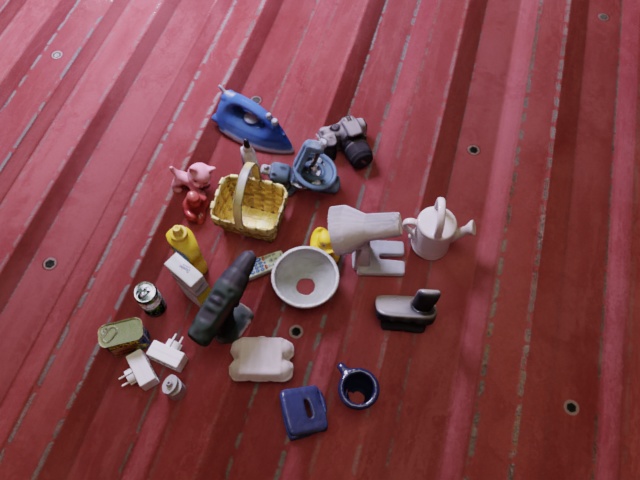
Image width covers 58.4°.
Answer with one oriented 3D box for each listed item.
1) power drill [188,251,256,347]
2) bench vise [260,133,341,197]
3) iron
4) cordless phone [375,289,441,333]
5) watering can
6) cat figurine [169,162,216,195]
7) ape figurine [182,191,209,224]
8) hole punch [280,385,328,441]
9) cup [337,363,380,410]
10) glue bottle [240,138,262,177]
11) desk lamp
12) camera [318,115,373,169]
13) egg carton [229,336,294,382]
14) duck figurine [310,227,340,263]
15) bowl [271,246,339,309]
[{"bbox_3d":[-0.211,0.153,1.322,0.075,0.208,0.230,27,66,13],"label":"power drill"},{"bbox_3d":[-0.048,-0.184,1.492,0.207,0.220,0.121,-14,63,-7],"label":"bench vise"},{"bbox_3d":[-0.184,-0.344,1.618,0.258,0.141,0.119,28,66,13],"label":"iron"},{"bbox_3d":[0.207,0.145,1.343,0.147,0.185,0.094,1,62,0],"label":"cordless phone"},{"bbox_3d":[0.298,-0.036,1.433,0.173,0.194,0.101,-12,63,-6],"label":"watering can"},{"bbox_3d":[-0.343,-0.174,1.541,0.127,0.118,0.067,12,63,6],"label":"cat figurine"},{"bbox_3d":[-0.332,-0.096,1.516,0.078,0.092,0.076,-41,70,-19],"label":"ape figurine"},{"bbox_3d":[-0.035,0.379,1.273,0.101,0.091,0.108,-14,64,-8],"label":"hole punch"},{"bbox_3d":[0.076,0.335,1.295,0.092,0.095,0.117,-35,68,-17],"label":"cup"},{"bbox_3d":[-0.190,-0.218,1.535,0.037,0.173,0.078,-25,65,-13],"label":"glue bottle"},{"bbox_3d":[0.118,-0.003,1.403,0.203,0.213,0.118,1,62,0],"label":"desk lamp"},{"bbox_3d":[0.081,-0.270,1.605,0.143,0.101,0.136,-20,64,-10],"label":"camera"},{"bbox_3d":[-0.135,0.279,1.336,0.150,0.069,0.107,0,63,0],"label":"egg carton"},{"bbox_3d":[0.013,0.005,1.470,0.077,0.086,0.104,-18,64,-9],"label":"duck figurine"},{"bbox_3d":[-0.035,0.103,1.425,0.167,0.075,0.167,0,63,0],"label":"bowl"}]
